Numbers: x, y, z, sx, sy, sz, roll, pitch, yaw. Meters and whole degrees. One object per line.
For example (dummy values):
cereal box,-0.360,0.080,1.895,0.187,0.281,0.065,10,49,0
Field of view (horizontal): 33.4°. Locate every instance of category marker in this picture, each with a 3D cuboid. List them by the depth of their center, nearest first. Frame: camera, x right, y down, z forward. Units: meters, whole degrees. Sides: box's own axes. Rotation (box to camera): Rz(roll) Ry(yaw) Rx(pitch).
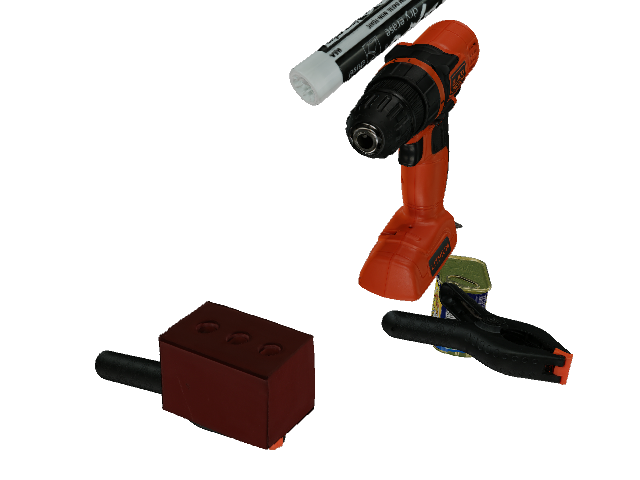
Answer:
marker,0.036,-0.102,0.476,0.121,0.020,0.020,-41,16,-20

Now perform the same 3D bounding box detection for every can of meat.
can of meat,0.156,0.073,1.202,0.057,0.084,0.102,6,19,1

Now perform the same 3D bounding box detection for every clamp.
clamp,-0.079,0.126,0.930,0.164,0.036,0.210,-7,17,-37
clamp,0.155,0.084,0.992,0.172,0.039,0.120,20,31,22

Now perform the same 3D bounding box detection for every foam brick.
foam brick,-0.049,0.078,0.625,0.078,0.051,0.052,16,29,26

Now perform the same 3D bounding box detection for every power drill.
power drill,0.066,-0.051,0.787,0.057,0.188,0.184,17,36,21
